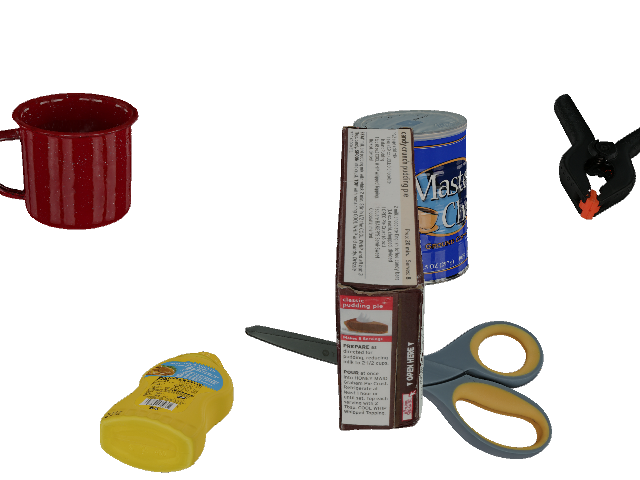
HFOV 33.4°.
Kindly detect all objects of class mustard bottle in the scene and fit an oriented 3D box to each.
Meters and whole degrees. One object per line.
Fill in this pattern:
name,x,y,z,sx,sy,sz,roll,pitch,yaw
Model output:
mustard bottle,-0.140,0.160,1.072,0.096,0.058,0.191,7,20,12

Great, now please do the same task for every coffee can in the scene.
coffee can,0.084,-0.041,0.981,0.103,0.140,0.103,-3,18,1

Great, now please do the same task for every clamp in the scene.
clamp,0.290,-0.094,1.139,0.120,0.039,0.171,18,47,19

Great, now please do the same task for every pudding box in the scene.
pudding box,0.026,0.015,0.485,0.039,0.090,0.113,-2,41,2

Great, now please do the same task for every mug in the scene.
mug,-0.198,-0.059,0.817,0.117,0.081,0.093,-5,28,-19

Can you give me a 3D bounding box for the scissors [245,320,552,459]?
scissors,0.060,0.067,0.669,0.201,0.096,0.016,29,-30,-4
